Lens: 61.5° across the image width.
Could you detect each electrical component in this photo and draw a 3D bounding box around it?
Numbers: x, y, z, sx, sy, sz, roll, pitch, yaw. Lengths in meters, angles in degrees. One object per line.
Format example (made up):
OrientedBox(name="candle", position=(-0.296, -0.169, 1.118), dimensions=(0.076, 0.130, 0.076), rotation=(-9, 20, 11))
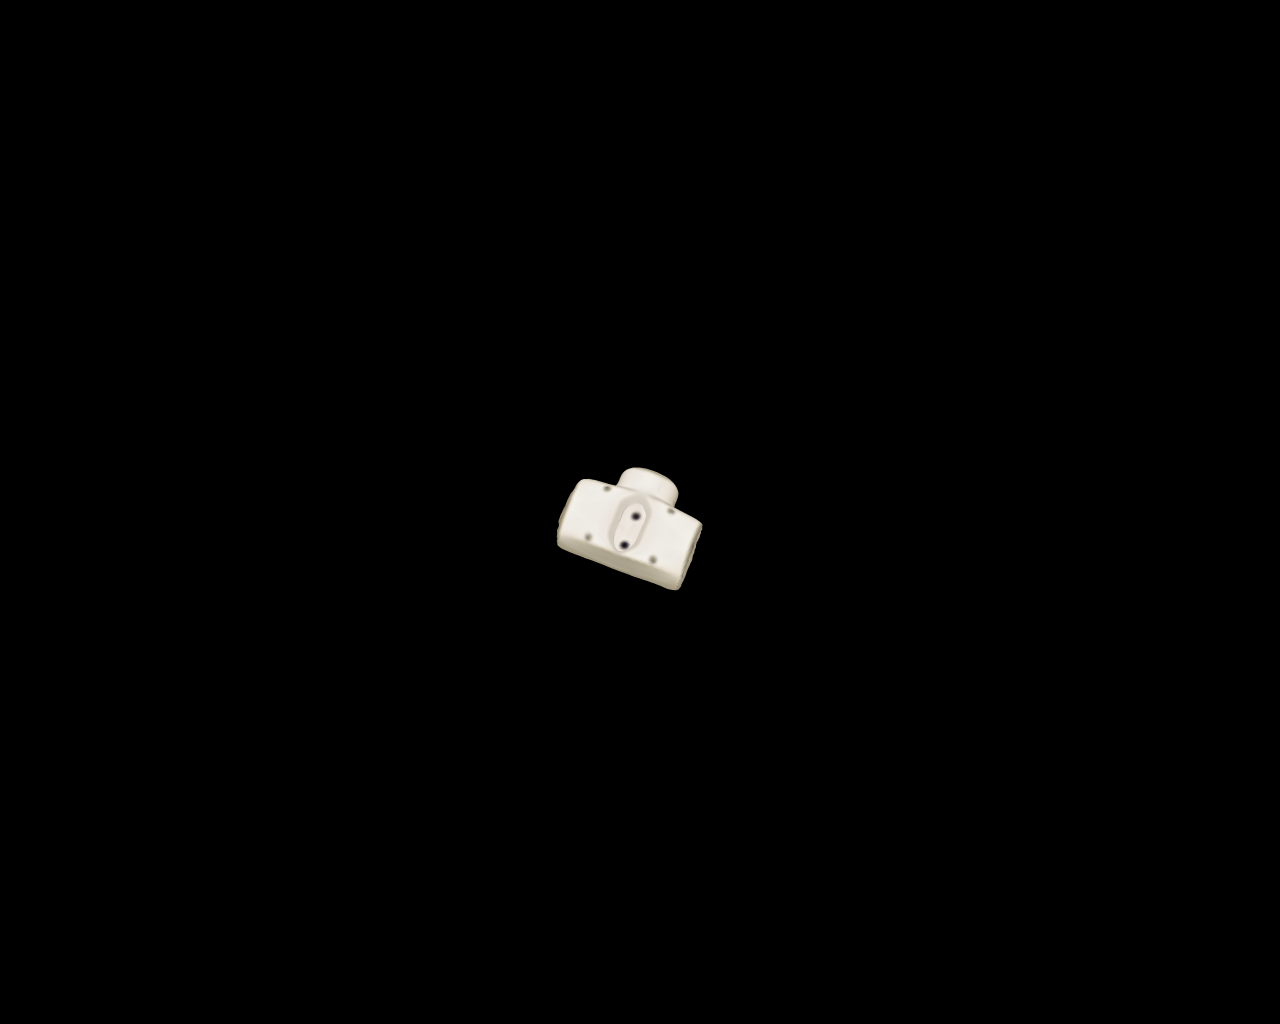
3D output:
OrientedBox(name="electrical component", position=(0.001, -0.003, 0.650), dimensions=(0.077, 0.079, 0.043), rotation=(21, -18, 7))
